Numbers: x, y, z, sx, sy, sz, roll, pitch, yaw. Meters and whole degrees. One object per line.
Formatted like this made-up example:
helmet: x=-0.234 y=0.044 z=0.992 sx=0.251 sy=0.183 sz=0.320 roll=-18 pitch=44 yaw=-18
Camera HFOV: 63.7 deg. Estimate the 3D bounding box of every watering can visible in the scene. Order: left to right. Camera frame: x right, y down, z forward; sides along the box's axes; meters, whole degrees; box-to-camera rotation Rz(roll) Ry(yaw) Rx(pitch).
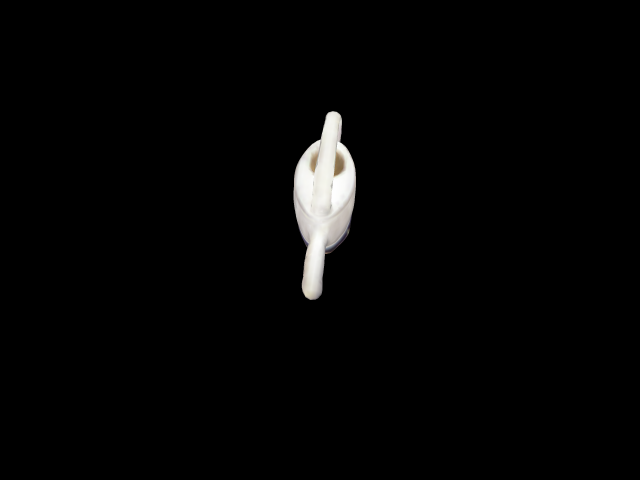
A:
watering can: x=0.003 y=-0.043 z=0.850 sx=0.104 sy=0.355 sz=0.220 roll=6 pitch=-26 yaw=3
